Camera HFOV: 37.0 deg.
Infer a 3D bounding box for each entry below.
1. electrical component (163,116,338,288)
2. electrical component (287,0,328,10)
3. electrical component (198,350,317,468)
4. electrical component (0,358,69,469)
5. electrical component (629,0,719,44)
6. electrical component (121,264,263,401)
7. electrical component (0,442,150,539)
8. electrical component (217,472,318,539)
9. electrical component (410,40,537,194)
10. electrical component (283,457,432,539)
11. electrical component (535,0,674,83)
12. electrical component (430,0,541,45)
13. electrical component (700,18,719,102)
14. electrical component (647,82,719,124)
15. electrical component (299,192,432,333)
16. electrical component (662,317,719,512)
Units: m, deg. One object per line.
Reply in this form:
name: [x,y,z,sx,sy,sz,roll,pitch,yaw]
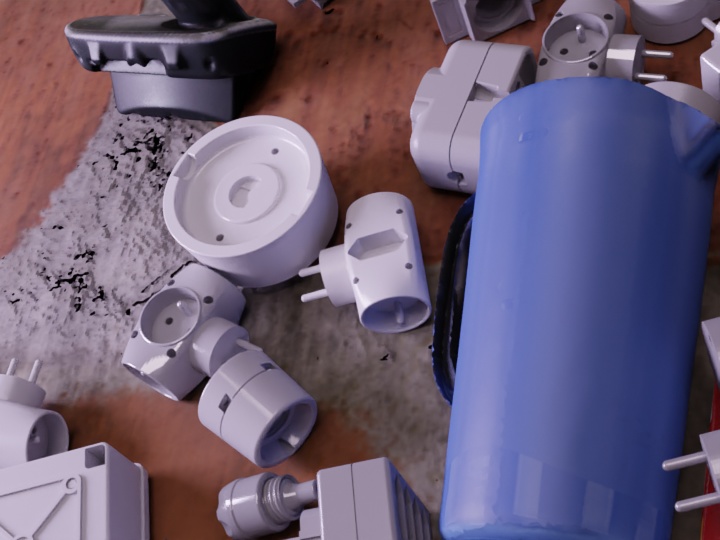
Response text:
electrical component: [-0.066,-0.040,0.702,0.108,0.060,0.108,-9,57,15]
electrical component: [-0.031,-0.241,0.812,0.081,0.063,0.042,-37,56,-5]
electrical component: [-0.058,0.082,0.629,0.047,0.055,0.055,35,76,29]
electrical component: [-0.225,0.093,0.688,0.077,0.044,0.079,1,60,21]
electrical component: [0.237,-0.204,0.684,0.138,0.073,0.052,-22,55,6]
electrical component: [-0.096,0.045,0.671,0.079,0.044,0.077,22,69,30]
electrical component: [-0.180,0.167,0.618,0.109,0.056,0.108,-16,56,10]
electrical component: [-0.048,0.129,0.601,0.061,0.035,0.035,-20,53,26]
electrical component: [0.072,-0.099,0.692,0.059,0.053,0.095,12,64,26]
electrical component: [-0.008,0.139,0.556,0.076,0.083,0.047,-14,56,12]
electrical component: [0.158,-0.133,0.687,0.079,0.044,0.077,10,64,25]
electrical component: [0.087,-0.199,0.756,0.081,0.042,0.063,-25,51,3]
electrical component: [0.243,-0.139,0.658,0.083,0.047,0.075,-34,54,-2]
electrical component: [0.183,-0.076,0.638,0.055,0.055,0.047,12,68,26]
electrical component: [0.000,0.000,0.664,0.079,0.043,0.077,-16,56,12]
electrical component: [0.167,0.083,0.456,0.074,0.052,0.138,-17,56,11]
